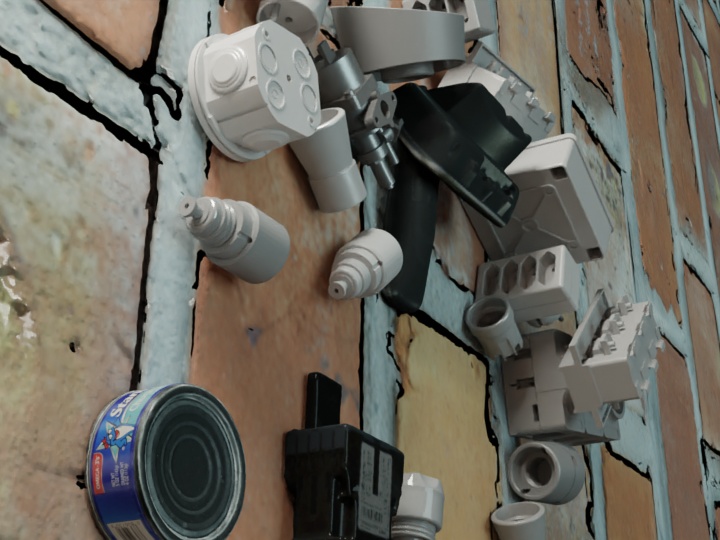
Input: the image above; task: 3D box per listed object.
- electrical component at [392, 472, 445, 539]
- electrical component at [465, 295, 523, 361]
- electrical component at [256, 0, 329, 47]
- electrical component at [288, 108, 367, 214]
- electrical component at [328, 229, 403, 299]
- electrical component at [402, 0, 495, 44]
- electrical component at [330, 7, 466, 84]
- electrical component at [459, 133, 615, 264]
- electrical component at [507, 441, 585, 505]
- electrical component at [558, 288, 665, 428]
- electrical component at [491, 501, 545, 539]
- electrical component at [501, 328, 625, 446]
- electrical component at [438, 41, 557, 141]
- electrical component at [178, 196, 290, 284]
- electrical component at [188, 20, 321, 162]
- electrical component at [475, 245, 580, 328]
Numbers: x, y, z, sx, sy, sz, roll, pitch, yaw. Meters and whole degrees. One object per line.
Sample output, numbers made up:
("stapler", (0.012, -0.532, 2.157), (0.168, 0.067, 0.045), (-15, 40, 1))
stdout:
("electrical component", (0.034, 0.170, 0.720), (0.043, 0.043, 0.062), (42, 45, -45))
("electrical component", (0.117, 0.051, 0.922), (0.046, 0.040, 0.040), (59, 33, -37))
("electrical component", (-0.038, -0.204, 0.727), (0.044, 0.079, 0.077), (15, 54, -7))
("electrical component", (-0.021, -0.072, 0.732), (0.044, 0.044, 0.065), (-56, 131, -53))
("electrical component", (0.000, 0.000, 0.737), (0.078, 0.040, 0.040), (-42, 114, -58))
("electrical component", (0.086, -0.223, 0.959), (0.077, 0.066, 0.047), (-12, 89, -61))
("electrical component", (0.031, -0.176, 0.813), (0.099, 0.099, 0.064), (-15, 97, -61))
("electrical component", (0.159, -0.057, 0.972), (0.108, 0.109, 0.056), (60, 36, -28))
("electrical component", (0.160, 0.175, 0.930), (0.047, 0.055, 0.055), (18, 63, -53))
("electrical component", (0.224, 0.073, 0.944), (0.121, 0.063, 0.078), (-44, 116, -57))
("electrical component", (0.135, 0.228, 0.877), (0.044, 0.044, 0.065), (-26, 106, -61))
("electrical component", (0.193, 0.113, 1.006), (0.150, 0.062, 0.089), (21, 60, -56))
("electrical component", (0.127, -0.148, 0.987), (0.121, 0.063, 0.078), (21, 101, -56))
("electrical component", (-0.074, -0.021, 0.616), (0.078, 0.040, 0.040), (34, 50, -50))
("electrical component", (-0.064, -0.110, 0.661), (0.080, 0.051, 0.080), (33, 51, -51))
("electrical component", (0.157, 0.026, 0.957), (0.075, 0.083, 0.047), (49, 39, -39))
